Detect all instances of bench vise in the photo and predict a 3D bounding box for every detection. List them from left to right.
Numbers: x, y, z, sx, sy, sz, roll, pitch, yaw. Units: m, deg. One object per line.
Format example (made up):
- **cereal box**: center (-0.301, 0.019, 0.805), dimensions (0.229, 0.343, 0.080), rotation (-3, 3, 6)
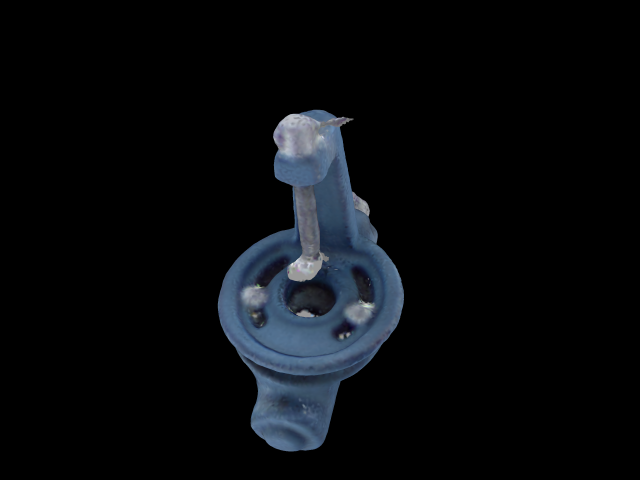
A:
- **bench vise**: center (-0.008, 0.002, 0.400), dimensions (0.121, 0.220, 0.207), rotation (-2, 30, -3)
